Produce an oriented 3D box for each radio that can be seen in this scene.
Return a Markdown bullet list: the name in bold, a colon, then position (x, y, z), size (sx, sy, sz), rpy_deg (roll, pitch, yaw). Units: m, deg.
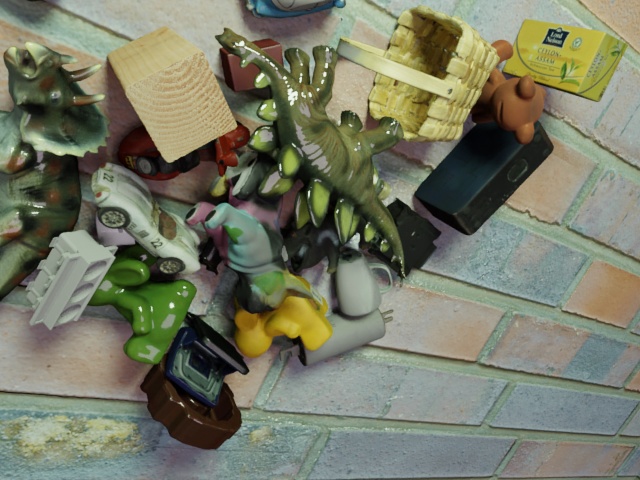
- **radio**: position (0.292, -0.125, 0.960), size (0.229, 0.131, 0.073), rpy_deg (-48, 125, 4)

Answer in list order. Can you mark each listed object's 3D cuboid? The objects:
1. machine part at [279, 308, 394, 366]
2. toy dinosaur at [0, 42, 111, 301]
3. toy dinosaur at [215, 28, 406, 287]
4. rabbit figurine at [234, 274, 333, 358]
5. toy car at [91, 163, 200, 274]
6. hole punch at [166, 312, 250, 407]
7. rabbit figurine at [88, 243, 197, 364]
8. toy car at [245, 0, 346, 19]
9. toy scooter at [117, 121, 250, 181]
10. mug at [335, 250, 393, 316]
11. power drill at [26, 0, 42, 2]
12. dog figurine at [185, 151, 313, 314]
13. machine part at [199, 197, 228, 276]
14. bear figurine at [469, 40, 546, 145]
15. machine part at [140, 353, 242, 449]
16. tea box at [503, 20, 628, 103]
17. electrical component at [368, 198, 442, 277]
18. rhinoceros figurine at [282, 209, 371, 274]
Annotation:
- **machine part**: position (0.036, 0.178, 1.032), size (0.243, 0.079, 0.079), rpy_deg (-16, 123, -18)
- **toy dinosaur**: position (-0.368, -0.060, 0.675), size (0.192, 0.131, 0.404), rpy_deg (0, 123, -27)
- **toy dinosaur**: position (0.021, -0.104, 0.761), size (0.470, 0.105, 0.198), rpy_deg (41, 74, -33)
- **rabbit figurine**: position (-0.084, 0.143, 0.933), size (0.173, 0.122, 0.162), rpy_deg (-35, 126, 18)
- **toy car**: position (-0.230, -0.023, 0.725), size (0.056, 0.073, 0.201), rpy_deg (-23, 138, 12)
- **hole punch**: position (-0.191, 0.198, 0.890), size (0.142, 0.116, 0.092), rpy_deg (42, 88, -23)
- **rabbit figurine**: position (-0.282, 0.082, 0.789), size (0.170, 0.121, 0.159), rpy_deg (28, 118, -17)
- **toy car**: position (-0.020, -0.346, 0.696), size (0.162, 0.103, 0.109), rpy_deg (-24, 124, -16)
- **toy scooter**: position (-0.174, -0.118, 0.723), size (0.184, 0.135, 0.075), rpy_deg (-15, 123, -18)
- **mug**: position (0.075, 0.072, 0.986), size (0.110, 0.081, 0.107), rpy_deg (-14, 117, 8)
- **power drill**: position (-0.299, -0.384, 0.546), size (0.207, 0.086, 0.231), rpy_deg (-32, 128, -12)
- **dog figurine**: position (-0.083, 0.001, 0.804), size (0.219, 0.109, 0.191), rpy_deg (50, 63, -32)
- **machine part**: position (-0.145, -0.013, 0.852), size (0.084, 0.039, 0.139), rpy_deg (32, 86, -45)
- **bear figurine**: position (0.303, -0.239, 0.863), size (0.132, 0.196, 0.120), rpy_deg (-24, 122, -15)
- **machine part**: position (-0.214, 0.270, 0.901), size (0.179, 0.180, 0.056), rpy_deg (35, 99, -36)
- **tea box**: position (0.401, -0.301, 0.894), size (0.068, 0.170, 0.098), rpy_deg (7, 112, -30)
- **electrical component**: position (0.159, 0.001, 1.009), size (0.134, 0.058, 0.115), rpy_deg (31, 102, -36)
- **rhinoceros figurine**: position (-0.002, -0.003, 0.914), size (0.190, 0.073, 0.111), rpy_deg (-27, 127, -12)
